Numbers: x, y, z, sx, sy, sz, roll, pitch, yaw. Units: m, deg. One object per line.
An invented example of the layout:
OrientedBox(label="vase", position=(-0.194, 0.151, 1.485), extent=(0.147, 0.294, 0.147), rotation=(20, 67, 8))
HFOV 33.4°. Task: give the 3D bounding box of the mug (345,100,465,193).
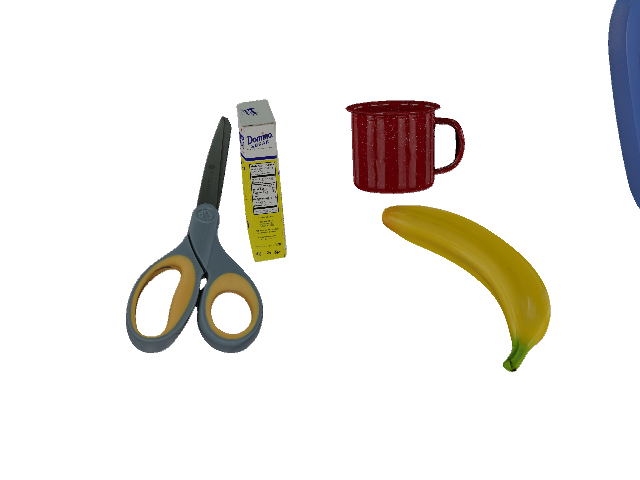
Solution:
OrientedBox(label="mug", position=(0.084, -0.093, 1.059), extent=(0.117, 0.081, 0.093), rotation=(0, 14, 8))

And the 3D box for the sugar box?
OrientedBox(label="sugar box", position=(-0.073, -0.073, 1.295), extent=(0.048, 0.176, 0.093), rotation=(-9, 25, -6))

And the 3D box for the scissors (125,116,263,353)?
OrientedBox(label="scissors", position=(-0.063, -0.002, 0.726), extent=(0.096, 0.201, 0.016), rotation=(21, -36, 7))

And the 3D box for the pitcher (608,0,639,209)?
OrientedBox(label="pitcher", position=(0.240, -0.058, 0.593), extent=(0.149, 0.243, 0.145), rotation=(-6, 22, 14))

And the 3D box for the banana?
OrientedBox(label="banana", position=(0.123, 0.021, 0.841), extent=(0.069, 0.037, 0.198), rotation=(-15, 41, -22))
